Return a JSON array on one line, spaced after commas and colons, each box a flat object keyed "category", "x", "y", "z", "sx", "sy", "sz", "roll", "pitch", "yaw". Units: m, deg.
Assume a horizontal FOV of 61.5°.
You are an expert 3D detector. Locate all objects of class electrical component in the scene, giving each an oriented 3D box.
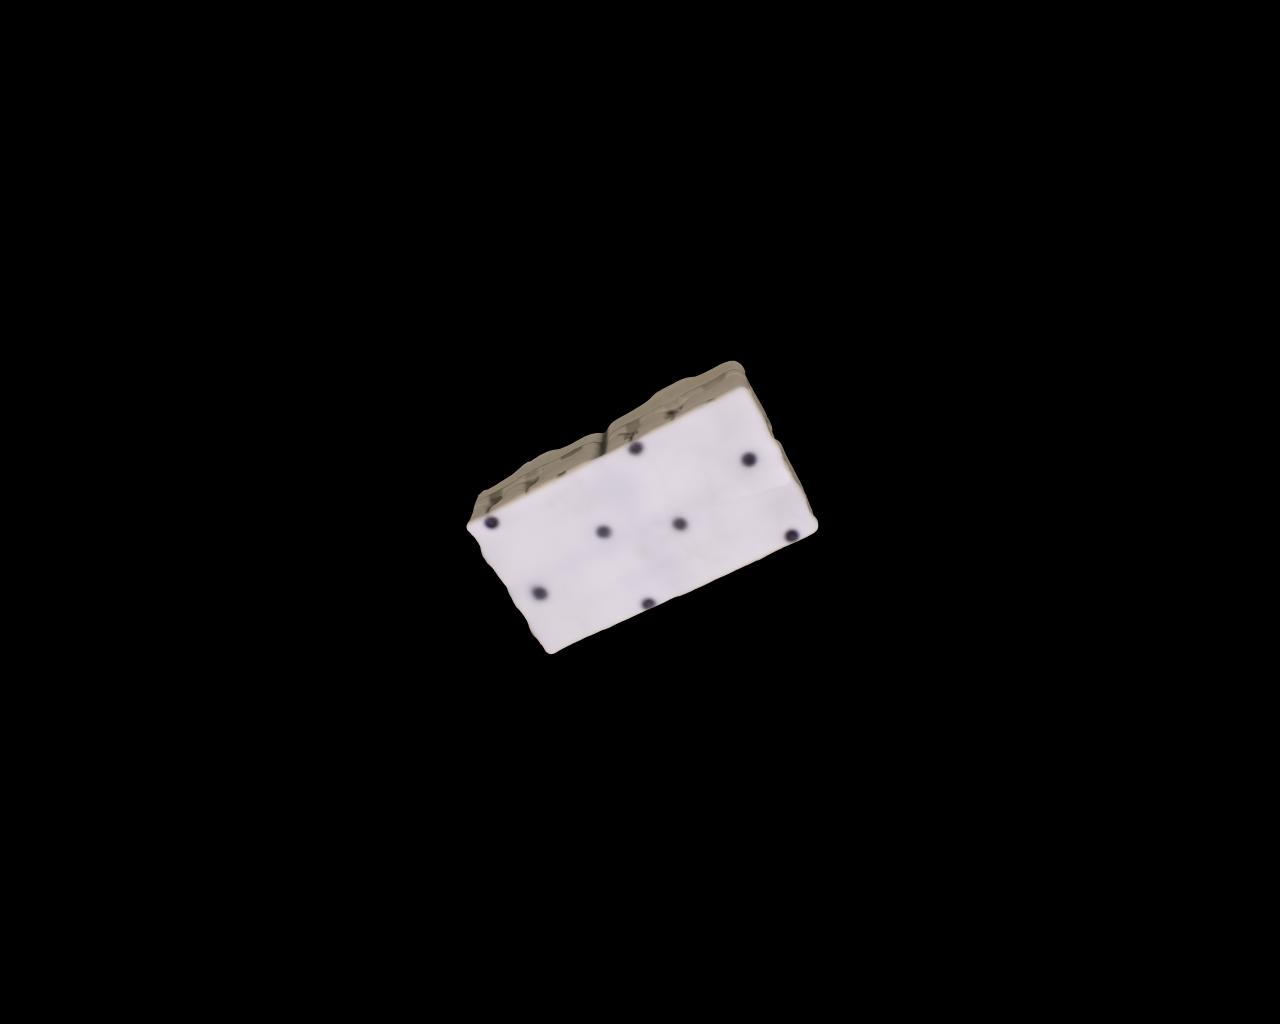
[{"category": "electrical component", "x": 0.001, "y": -0.003, "z": 0.650, "sx": 0.186, "sy": 0.105, "sz": 0.060, "roll": -26, "pitch": 21, "yaw": 11}]
